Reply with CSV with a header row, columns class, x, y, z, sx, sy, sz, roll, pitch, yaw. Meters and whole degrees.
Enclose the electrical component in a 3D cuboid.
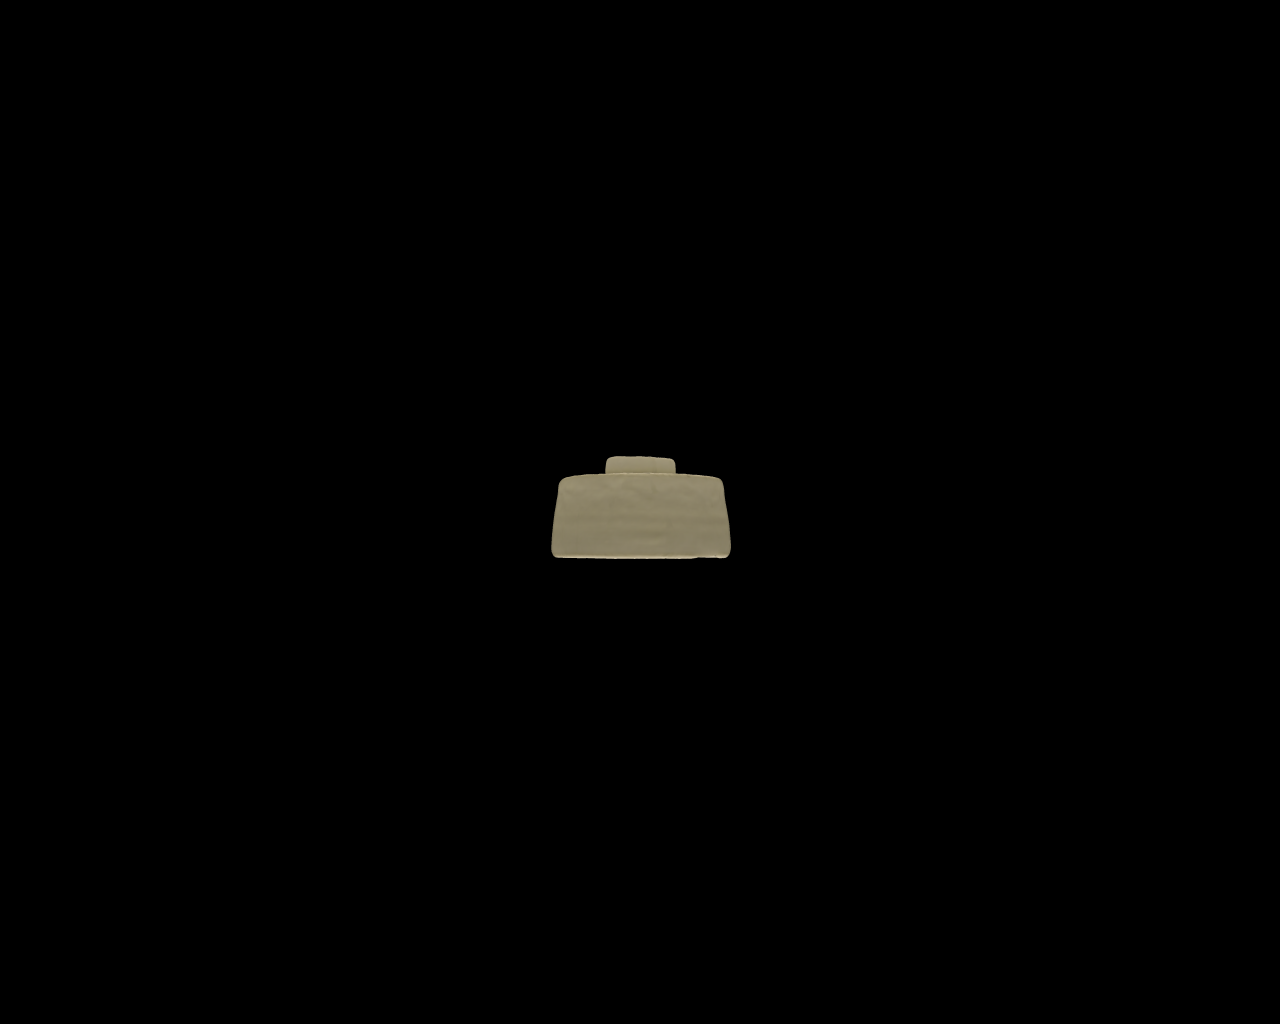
class,x,y,z,sx,sy,sz,roll,pitch,yaw
electrical component,0.001,-0.003,0.650,0.108,0.060,0.108,0,-2,0
